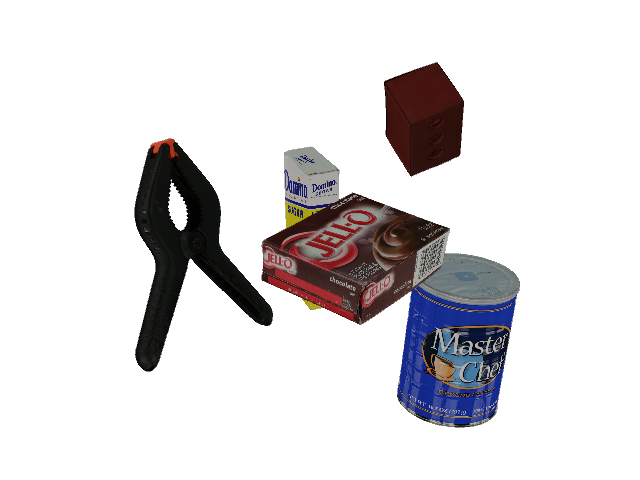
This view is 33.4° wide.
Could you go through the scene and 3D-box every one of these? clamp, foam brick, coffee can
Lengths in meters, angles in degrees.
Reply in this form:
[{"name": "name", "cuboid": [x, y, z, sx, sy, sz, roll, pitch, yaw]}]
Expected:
[{"name": "clamp", "cuboid": [-0.120, 0.008, 1.019, 0.036, 0.210, 0.164, -8, 0, 44]}, {"name": "foam brick", "cuboid": [0.090, -0.105, 0.928, 0.053, 0.051, 0.078, -22, -31, -8]}, {"name": "coffee can", "cuboid": [0.134, 0.097, 1.049, 0.103, 0.140, 0.103, 5, 23, -2]}]

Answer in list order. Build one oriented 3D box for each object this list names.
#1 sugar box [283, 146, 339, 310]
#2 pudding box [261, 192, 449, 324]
[{"name": "sugar box", "cuboid": [-0.011, -0.015, 1.288, 0.048, 0.176, 0.093, -12, 25, -18]}, {"name": "pudding box", "cuboid": [0.026, 0.010, 0.770, 0.090, 0.039, 0.113, 23, 32, 31]}]
